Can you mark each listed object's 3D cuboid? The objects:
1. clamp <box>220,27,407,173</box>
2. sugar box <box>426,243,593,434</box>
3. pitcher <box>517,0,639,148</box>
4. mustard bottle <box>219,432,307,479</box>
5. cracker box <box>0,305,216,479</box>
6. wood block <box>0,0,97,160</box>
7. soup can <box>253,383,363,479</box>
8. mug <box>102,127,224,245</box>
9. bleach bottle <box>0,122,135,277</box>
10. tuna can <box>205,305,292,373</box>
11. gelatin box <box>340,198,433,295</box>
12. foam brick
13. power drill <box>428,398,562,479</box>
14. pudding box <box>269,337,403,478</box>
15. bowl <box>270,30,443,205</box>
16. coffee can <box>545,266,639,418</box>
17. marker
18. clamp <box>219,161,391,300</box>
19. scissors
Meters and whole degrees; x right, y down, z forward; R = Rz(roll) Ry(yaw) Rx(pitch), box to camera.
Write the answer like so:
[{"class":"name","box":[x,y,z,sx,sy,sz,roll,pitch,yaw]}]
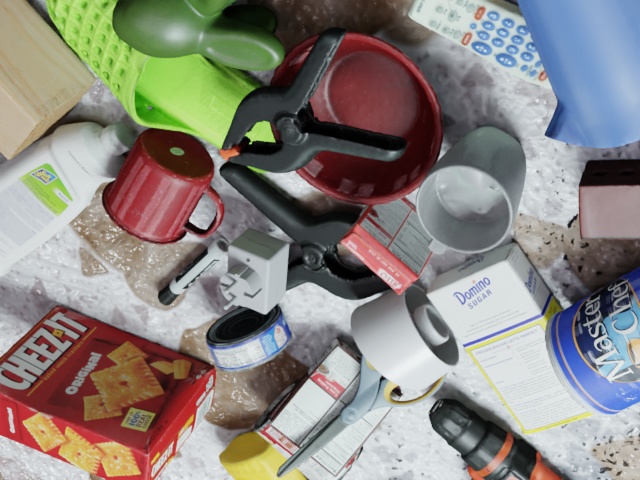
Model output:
[{"class":"clamp","box":[-0.010,-0.094,0.907,0.172,0.039,0.120,-27,100,41]},{"class":"sugar box","box":[0.187,0.094,0.997,0.094,0.048,0.176,-26,102,35]},{"class":"pitcher","box":[0.207,-0.201,0.764,0.145,0.149,0.243,-12,111,47]},{"class":"mustard bottle","box":[-0.032,0.307,1.221,0.096,0.058,0.191,-15,114,52]},{"class":"cracker box","box":[-0.244,0.169,1.174,0.214,0.164,0.072,20,124,13]},{"class":"wood block","box":[-0.327,-0.193,1.026,0.206,0.090,0.091,48,143,-7]},{"class":"soup can","box":[-0.012,0.213,1.150,0.102,0.068,0.069,42,128,-4]},{"class":"mug","box":[-0.145,-0.049,1.039,0.117,0.093,0.082,37,123,3]},{"class":"bleach bottle","box":[-0.285,-0.051,1.121,0.251,0.068,0.102,-26,123,30]},{"class":"tuna can","box":[-0.074,0.099,1.098,0.086,0.086,0.034,-9,113,30]},{"class":"gelatin box","box":[0.066,-0.002,0.966,0.073,0.089,0.030,41,127,-3]},{"class":"foam brick","box":[0.256,-0.034,0.879,0.078,0.053,0.051,0,119,24]},{"class":"power drill","box":[0.149,0.264,1.111,0.184,0.057,0.188,39,128,-2]},{"class":"pudding box","box":[0.016,0.172,1.095,0.090,0.039,0.113,40,92,-3]},{"class":"bowl","box":[0.037,-0.114,0.932,0.162,0.055,0.162,12,124,19]},{"class":"coffee can","box":[0.278,0.077,0.905,0.103,0.102,0.141,47,127,-7]},{"class":"marker","box":[-0.136,0.036,1.131,0.020,0.020,0.121,46,128,-6]},{"class":"clamp","box":[-0.007,0.001,1.037,0.210,0.036,0.164,4,121,28]},{"class":"scissors","box":[0.029,0.153,1.066,0.202,0.016,0.096,-25,91,1]}]
